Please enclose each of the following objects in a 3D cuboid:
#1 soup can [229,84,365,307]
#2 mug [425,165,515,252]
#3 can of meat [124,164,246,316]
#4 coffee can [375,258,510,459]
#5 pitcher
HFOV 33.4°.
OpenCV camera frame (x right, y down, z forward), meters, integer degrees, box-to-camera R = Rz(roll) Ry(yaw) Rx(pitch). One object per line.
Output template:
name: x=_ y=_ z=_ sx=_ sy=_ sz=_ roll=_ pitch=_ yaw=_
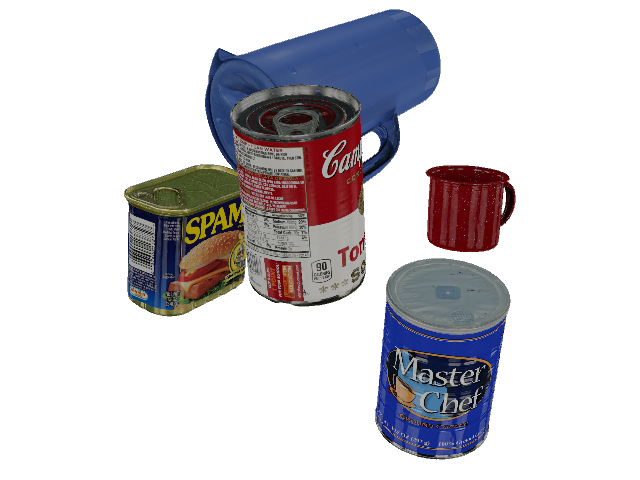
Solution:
soup can: x=-0.010 y=-0.024 z=0.574 sx=0.068 sy=0.102 sz=0.068 roll=-3 pitch=29 yaw=1
mug: x=0.173 y=-0.037 z=1.211 sx=0.117 sy=0.081 sz=0.093 roll=-9 pitch=19 yaw=-33
can of meat: x=-0.096 y=-0.001 z=0.782 sx=0.058 sy=0.084 sz=0.101 roll=19 pitch=26 yaw=30
coffee can: x=0.102 y=0.101 z=0.917 sx=0.103 sy=0.140 sz=0.103 roll=2 pitch=32 yaw=-1
pitcher: x=0.017 y=-0.148 z=1.100 sx=0.242 sy=0.149 sz=0.145 roll=-28 pitch=31 yaw=-36
